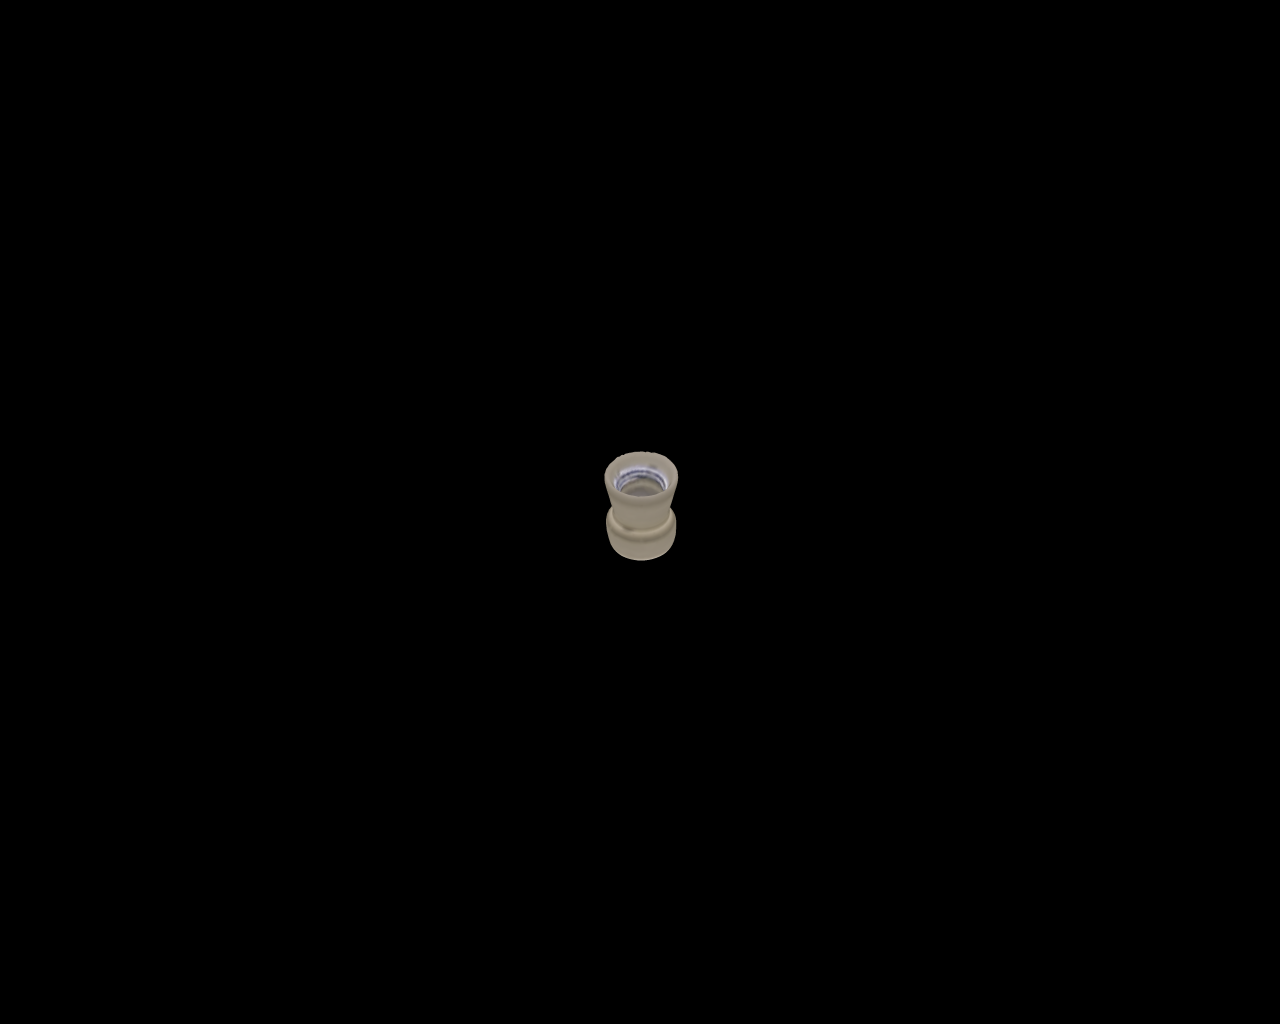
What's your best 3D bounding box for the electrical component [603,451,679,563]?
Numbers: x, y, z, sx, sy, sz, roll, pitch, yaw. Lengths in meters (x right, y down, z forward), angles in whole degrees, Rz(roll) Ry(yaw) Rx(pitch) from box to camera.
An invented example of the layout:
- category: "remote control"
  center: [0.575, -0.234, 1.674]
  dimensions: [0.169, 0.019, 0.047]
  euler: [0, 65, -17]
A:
- category: "electrical component"
  center: [0.001, -0.003, 0.650]
  dimensions: [0.045, 0.055, 0.045]
  euler: [0, 42, 0]
